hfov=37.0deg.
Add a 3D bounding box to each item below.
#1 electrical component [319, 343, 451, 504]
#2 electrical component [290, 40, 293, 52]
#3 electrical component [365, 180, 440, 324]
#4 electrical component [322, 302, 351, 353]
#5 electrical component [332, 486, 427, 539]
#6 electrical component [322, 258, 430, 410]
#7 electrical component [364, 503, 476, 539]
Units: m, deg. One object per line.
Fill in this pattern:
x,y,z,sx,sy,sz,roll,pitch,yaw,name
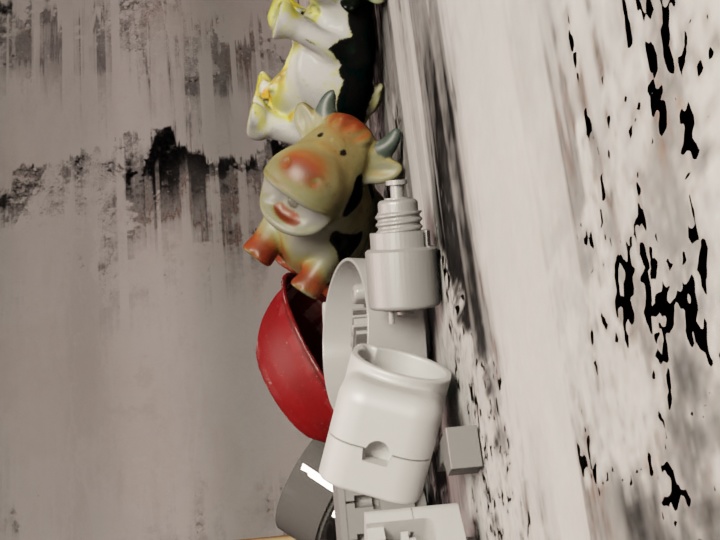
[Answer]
0.015,0.077,0.574,0.095,0.054,0.059,-52,-24,-80,electrical component
-0.029,-0.179,0.958,0.096,0.062,0.061,130,135,-84,electrical component
0.023,-0.011,0.597,0.040,0.040,0.078,-147,53,-85,electrical component
0.005,0.048,0.766,0.095,0.059,0.053,108,157,-79,electrical component
0.018,0.230,0.778,0.105,0.060,0.186,162,103,-86,electrical component
0.009,0.041,0.668,0.099,0.064,0.099,175,90,-86,electrical component
0.033,0.165,0.544,0.050,0.056,0.089,-100,7,-51,electrical component
